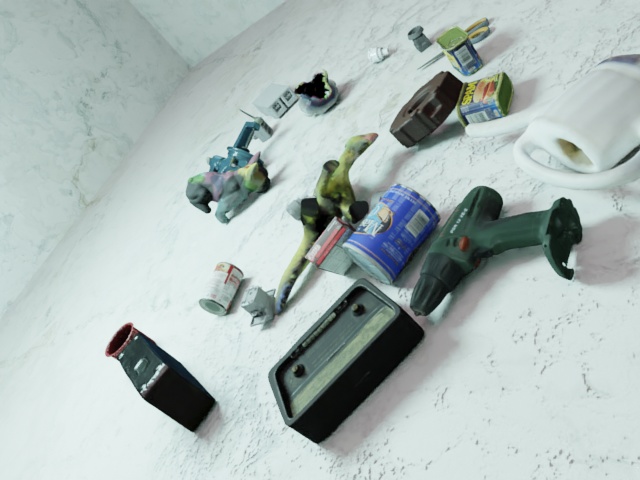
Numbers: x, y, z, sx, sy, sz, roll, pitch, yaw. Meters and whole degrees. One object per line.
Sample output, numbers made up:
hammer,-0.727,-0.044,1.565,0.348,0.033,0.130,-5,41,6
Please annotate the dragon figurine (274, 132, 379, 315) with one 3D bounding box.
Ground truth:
dragon figurine,0.003,-0.055,1.087,0.408,0.122,0.245,-58,9,8

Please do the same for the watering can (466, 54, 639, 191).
watering can,0.379,-0.187,0.781,0.224,0.102,0.353,-40,30,3

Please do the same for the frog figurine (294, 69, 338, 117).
frog figurine,-0.008,-0.435,1.575,0.138,0.123,0.158,-57,-5,-5
